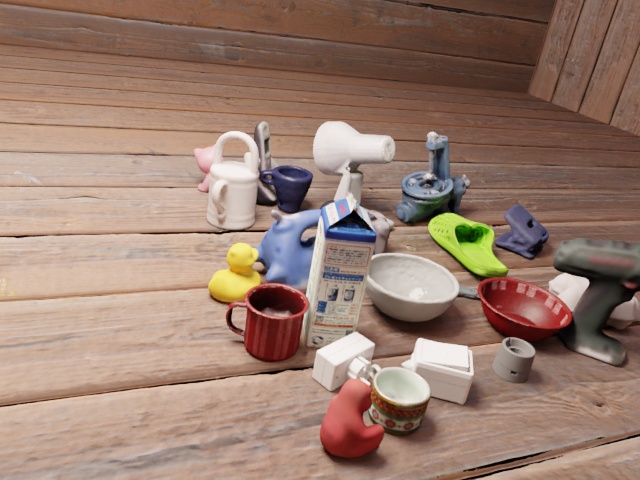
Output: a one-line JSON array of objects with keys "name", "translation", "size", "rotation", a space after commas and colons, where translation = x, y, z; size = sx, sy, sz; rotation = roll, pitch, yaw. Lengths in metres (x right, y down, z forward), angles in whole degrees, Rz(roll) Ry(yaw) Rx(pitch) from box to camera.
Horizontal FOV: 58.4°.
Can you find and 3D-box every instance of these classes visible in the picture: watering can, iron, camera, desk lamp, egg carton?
[{"name": "watering can", "translation": [-0.175, -0.131, 1.176], "size": [0.101, 0.194, 0.172], "rotation": [6, 26, -8]}, {"name": "iron", "translation": [0.009, 0.004, 1.027], "size": [0.259, 0.141, 0.118], "rotation": [-6, 30, -30]}, {"name": "camera", "translation": [0.059, -0.038, 1.177], "size": [0.143, 0.101, 0.136], "rotation": [1, 27, -17]}, {"name": "desk lamp", "translation": [0.080, -0.144, 1.275], "size": [0.202, 0.213, 0.118], "rotation": [26, 30, 30]}, {"name": "egg carton", "translation": [0.507, 0.113, 1.065], "size": [0.150, 0.069, 0.107], "rotation": [8, 26, -4]}]

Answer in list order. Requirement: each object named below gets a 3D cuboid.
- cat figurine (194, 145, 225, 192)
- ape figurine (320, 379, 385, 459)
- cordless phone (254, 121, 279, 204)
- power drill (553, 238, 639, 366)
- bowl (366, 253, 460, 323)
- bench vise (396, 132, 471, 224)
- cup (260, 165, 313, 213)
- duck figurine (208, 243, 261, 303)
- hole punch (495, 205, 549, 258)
[{"name": "cat figurine", "translation": [-0.238, -0.163, 1.308], "size": [0.067, 0.118, 0.127], "rotation": [-12, 33, -38]}, {"name": "ape figurine", "translation": [0.039, 0.205, 0.677], "size": [0.076, 0.092, 0.077], "rotation": [-4, 29, -26]}, {"name": "cordless phone", "translation": [-0.121, -0.188, 1.324], "size": [0.094, 0.185, 0.147], "rotation": [13, 26, 7]}, {"name": "power drill", "translation": [0.487, 0.094, 0.935], "size": [0.229, 0.208, 0.076], "rotation": [19, 27, 19]}, {"name": "bowl", "translation": [0.148, 0.091, 0.975], "size": [0.167, 0.075, 0.167], "rotation": [8, 26, -4]}, {"name": "bench vise", "translation": [0.275, -0.154, 1.359], "size": [0.121, 0.220, 0.208], "rotation": [26, 30, 30]}, {"name": "cup", "translation": [-0.079, -0.112, 1.287], "size": [0.118, 0.095, 0.091], "rotation": [4, 26, -12]}, {"name": "duck figurine", "translation": [-0.137, 0.048, 0.946], "size": [0.077, 0.086, 0.105], "rotation": [23, 28, 25]}, {"name": "hole punch", "translation": [0.467, -0.022, 1.305], "size": [0.100, 0.091, 0.109], "rotation": [24, 29, 28]}]
